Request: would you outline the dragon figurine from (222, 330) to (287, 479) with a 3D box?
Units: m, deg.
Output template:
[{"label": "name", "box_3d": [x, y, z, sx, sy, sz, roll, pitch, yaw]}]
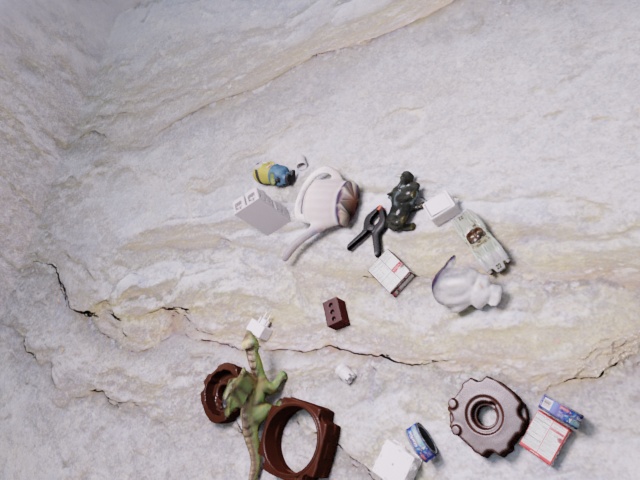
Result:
[{"label": "dragon figurine", "box_3d": [-0.206, 0.461, 1.437, 0.122, 0.239, 0.419, -8, 60, 26]}]

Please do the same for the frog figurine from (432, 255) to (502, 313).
[{"label": "frog figurine", "box_3d": [0.369, 0.130, 1.305, 0.161, 0.123, 0.135, 37, 123, 32]}]

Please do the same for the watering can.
[{"label": "watering can", "box_3d": [0.005, -0.084, 1.662, 0.224, 0.102, 0.353, 4, 69, 35]}]
